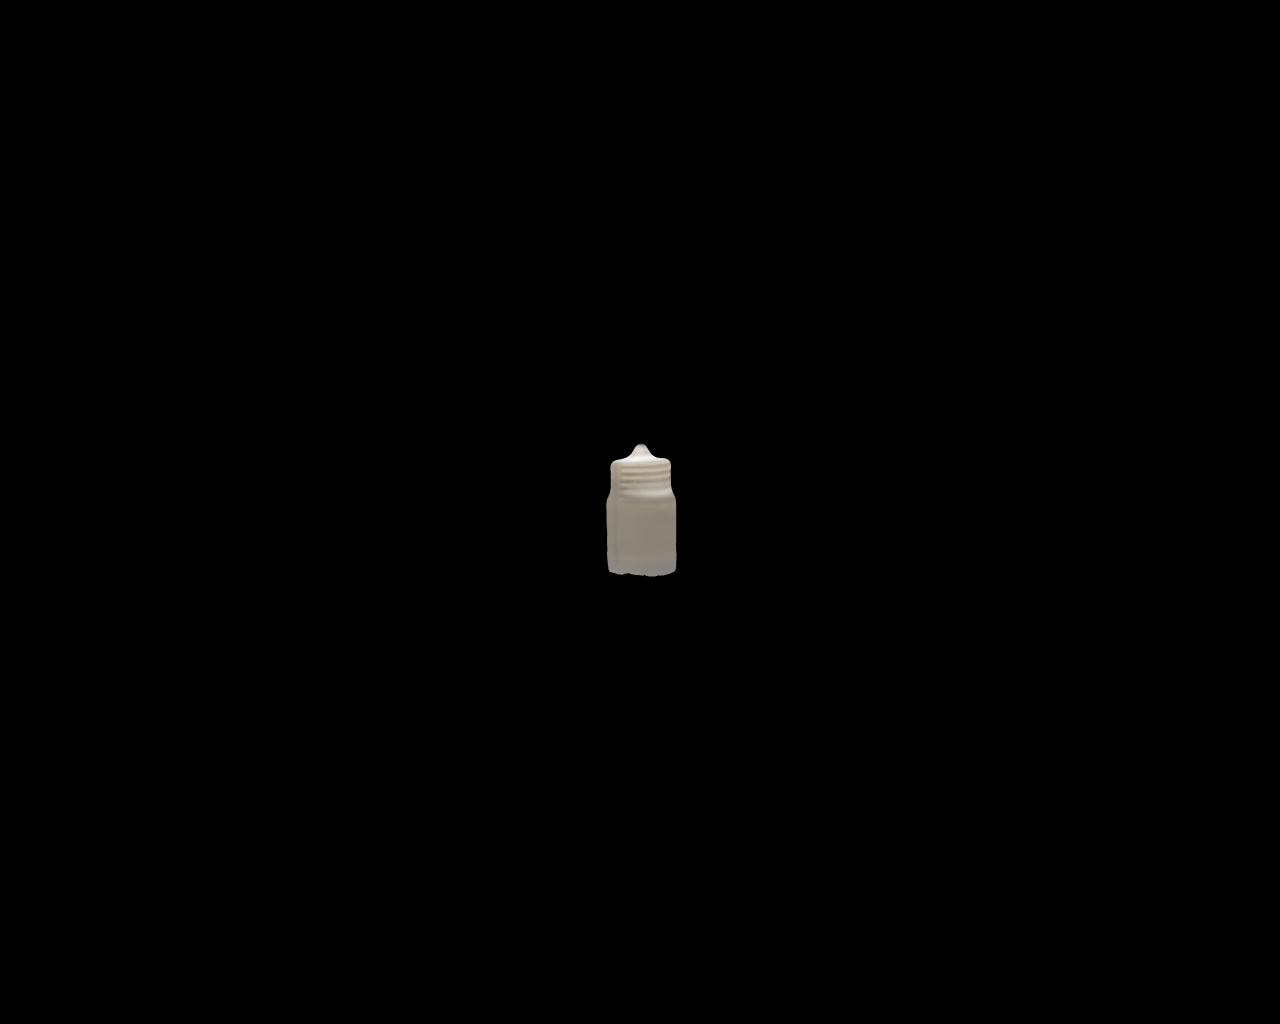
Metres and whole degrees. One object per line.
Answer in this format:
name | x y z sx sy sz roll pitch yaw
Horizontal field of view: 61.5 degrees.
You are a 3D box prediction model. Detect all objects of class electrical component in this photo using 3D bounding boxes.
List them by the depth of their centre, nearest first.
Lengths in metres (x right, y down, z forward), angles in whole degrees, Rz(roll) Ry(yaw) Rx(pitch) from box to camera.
electrical component | 0.001 -0.003 0.650 0.043 0.080 0.043 0 7 0
